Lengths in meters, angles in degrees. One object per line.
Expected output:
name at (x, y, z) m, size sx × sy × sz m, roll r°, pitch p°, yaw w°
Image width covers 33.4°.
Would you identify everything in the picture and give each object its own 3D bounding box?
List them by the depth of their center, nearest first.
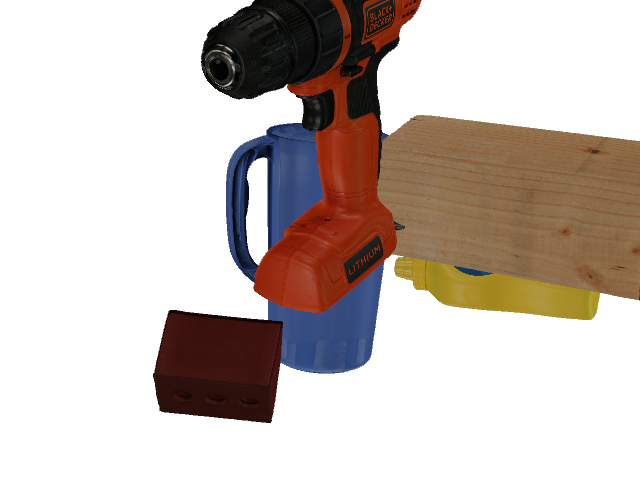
power drill at (-0.001, -0.057, 0.598) m, size 0.057 × 0.188 × 0.184 m, roll 19°, pitch 33°, yaw 27°
foam brick at (-0.066, 0.084, 0.710) m, size 0.078 × 0.051 × 0.053 m, roll 5°, pitch -38°, yaw 2°
wood block at (0.152, -0.031, 0.807) m, size 0.206 × 0.090 × 0.090 m, roll 11°, pitch 28°, yaw 27°
mustard bottle at (0.165, 0.032, 1.007) m, size 0.192 × 0.058 × 0.096 m, roll 4°, pitch 26°, yaw 19°
pitcher at (-0.004, 0.005, 1.071) m, size 0.149 × 0.243 × 0.144 m, roll 10°, pitch 15°, yaw 22°
